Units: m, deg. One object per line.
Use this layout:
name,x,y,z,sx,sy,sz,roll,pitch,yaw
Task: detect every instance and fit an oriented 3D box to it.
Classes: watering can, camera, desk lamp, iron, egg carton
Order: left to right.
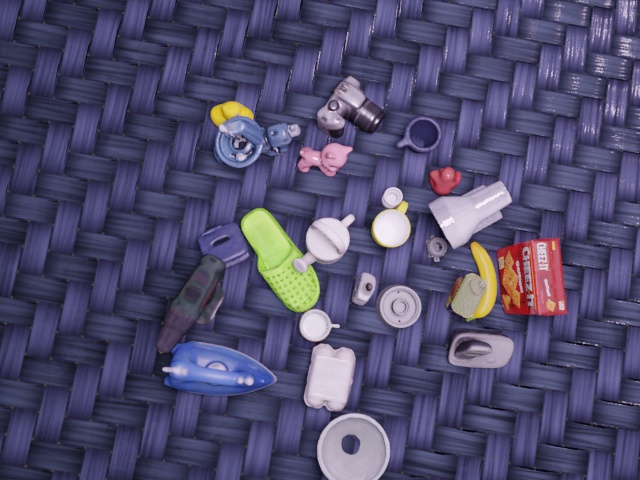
iron,-0.228,0.304,1.299,0.258,0.141,0.119,9,83,-1
watering can,0.014,0.006,1.315,0.101,0.194,0.173,24,83,1
egg carton,0.024,0.323,1.343,0.107,0.069,0.150,10,83,-1
camera,0.081,-0.312,1.399,0.137,0.101,0.143,35,84,2
desk lamp,0.343,-0.066,1.325,0.203,0.213,0.118,-29,85,-5

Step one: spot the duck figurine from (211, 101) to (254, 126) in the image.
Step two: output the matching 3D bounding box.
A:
duck figurine,-0.217,-0.309,1.395,0.104,0.086,0.077,7,83,-1

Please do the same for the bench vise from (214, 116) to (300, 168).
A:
bench vise,-0.157,-0.251,1.323,0.207,0.219,0.121,-31,85,-5

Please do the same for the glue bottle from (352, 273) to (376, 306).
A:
glue bottle,0.105,0.112,1.317,0.037,0.173,0.078,20,83,1

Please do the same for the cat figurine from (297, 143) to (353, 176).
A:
cat figurine,0.011,-0.200,1.376,0.128,0.117,0.067,7,83,-1

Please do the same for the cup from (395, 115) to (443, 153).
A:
cup,0.233,-0.242,1.400,0.118,0.095,0.092,-25,85,-4

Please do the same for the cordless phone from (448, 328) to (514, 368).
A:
cordless phone,0.379,0.252,1.306,0.147,0.185,0.094,2,83,-2

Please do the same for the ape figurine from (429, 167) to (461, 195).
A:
ape figurine,0.306,-0.151,1.395,0.078,0.092,0.076,24,83,1

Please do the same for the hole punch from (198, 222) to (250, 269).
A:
hole punch,-0.231,0.014,1.356,0.108,0.091,0.101,-25,85,-4

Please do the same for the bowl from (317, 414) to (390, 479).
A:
bowl,0.075,0.481,1.325,0.167,0.074,0.167,0,84,-2

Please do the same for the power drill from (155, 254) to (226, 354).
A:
power drill,-0.279,0.143,1.281,0.075,0.208,0.230,26,83,1
